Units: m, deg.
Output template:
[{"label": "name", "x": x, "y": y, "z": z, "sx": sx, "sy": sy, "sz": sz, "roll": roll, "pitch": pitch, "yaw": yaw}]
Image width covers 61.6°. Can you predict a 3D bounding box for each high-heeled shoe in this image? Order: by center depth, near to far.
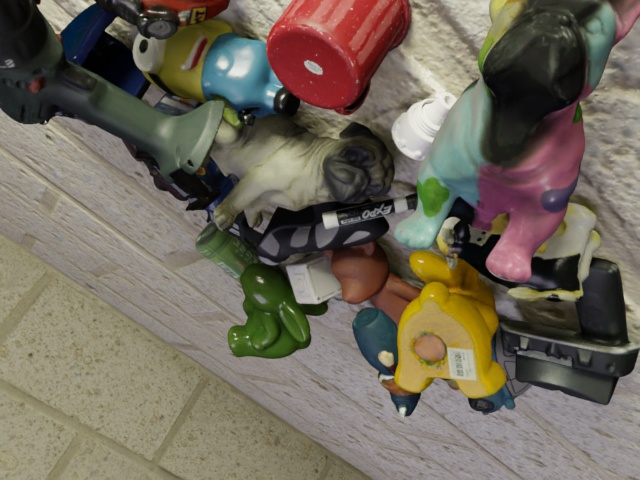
[{"label": "high-heeled shoe", "x": -0.001, "y": -0.002, "z": 0.718, "sx": 0.145, "sy": 0.086, "sz": 0.248, "roll": 27, "pitch": 153, "yaw": 3}]

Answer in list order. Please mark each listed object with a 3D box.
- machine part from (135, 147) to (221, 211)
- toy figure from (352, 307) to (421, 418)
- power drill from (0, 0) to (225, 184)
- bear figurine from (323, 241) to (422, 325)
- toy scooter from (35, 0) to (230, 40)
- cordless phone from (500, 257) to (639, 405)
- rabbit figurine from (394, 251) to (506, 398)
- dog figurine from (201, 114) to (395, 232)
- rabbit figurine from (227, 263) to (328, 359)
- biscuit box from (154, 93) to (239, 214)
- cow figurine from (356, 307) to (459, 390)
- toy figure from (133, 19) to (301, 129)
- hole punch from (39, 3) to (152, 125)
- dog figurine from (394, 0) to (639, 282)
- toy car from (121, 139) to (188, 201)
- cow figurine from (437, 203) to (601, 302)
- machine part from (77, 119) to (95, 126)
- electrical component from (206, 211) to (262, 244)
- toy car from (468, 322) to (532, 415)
[{"label": "machine part", "x": -0.179, "y": -0.090, "z": 0.659, "sx": 0.084, "sy": 0.039, "sz": 0.138, "roll": 2, "pitch": 141, "yaw": 38}, {"label": "toy figure", "x": 0.092, "y": 0.159, "z": 0.682, "sx": 0.058, "sy": 0.064, "sz": 0.154, "roll": -17, "pitch": 111, "yaw": 32}, {"label": "power drill", "x": -0.190, "y": -0.124, "z": 0.448, "sx": 0.207, "sy": 0.086, "sz": 0.232, "roll": 19, "pitch": 167, "yaw": -27}, {"label": "bear figurine", "x": 0.081, "y": 0.083, "z": 0.738, "sx": 0.195, "sy": 0.132, "sz": 0.120, "roll": 37, "pitch": 150, "yaw": -28}, {"label": "toy scooter", "x": -0.170, "y": -0.221, "z": 0.429, "sx": 0.184, "sy": 0.135, "sz": 0.075, "roll": 33, "pitch": 153, "yaw": -8}, {"label": "cordless phone", "x": 0.275, "y": 0.088, "z": 0.612, "sx": 0.147, "sy": 0.089, "sz": 0.184, "roll": 8, "pitch": 136, "yaw": 41}, {"label": "rabbit figurine", "x": 0.157, "y": 0.087, "z": 0.646, "sx": 0.122, "sy": 0.173, "sz": 0.162, "roll": -14, "pitch": 94, "yaw": 36}, {"label": "dog figurine", "x": -0.027, "y": -0.105, "z": 0.575, "sx": 0.191, "sy": 0.121, "sz": 0.172, "roll": -19, "pitch": 98, "yaw": 19}, {"label": "rabbit figurine", "x": -0.077, "y": 0.115, "z": 0.861, "sx": 0.159, "sy": 0.121, "sz": 0.170, "roll": 16, "pitch": 137, "yaw": 21}, {"label": "biscuit box", "x": -0.152, "y": -0.110, "z": 0.708, "sx": 0.063, "sy": 0.059, "sz": 0.202, "roll": 22, "pitch": 154, "yaw": 17}, {"label": "cow figurine", "x": 0.143, "y": 0.163, "z": 0.867, "sx": 0.195, "sy": 0.085, "sz": 0.127, "roll": 20, "pitch": 160, "yaw": 26}, {"label": "toy figure", "x": -0.101, "y": -0.164, "z": 0.527, "sx": 0.180, "sy": 0.082, "sz": 0.089, "roll": 21, "pitch": 152, "yaw": 13}, {"label": "hole punch", "x": -0.256, "y": -0.197, "z": 0.585, "sx": 0.116, "sy": 0.142, "sz": 0.092, "roll": 7, "pitch": 151, "yaw": 16}, {"label": "dog figurine", "x": 0.145, "y": -0.090, "z": 0.381, "sx": 0.109, "sy": 0.191, "sz": 0.219, "roll": 25, "pitch": 121, "yaw": 19}, {"label": "toy car", "x": -0.249, "y": -0.130, "z": 0.790, "sx": 0.089, "sy": 0.053, "sz": 0.201, "roll": 15, "pitch": 152, "yaw": 36}, {"label": "cow figurine", "x": 0.174, "y": 0.007, "z": 0.525, "sx": 0.168, "sy": 0.098, "sz": 0.068, "roll": 13, "pitch": 157, "yaw": 33}, {"label": "machine part", "x": -0.345, "y": -0.214, "z": 0.694, "sx": 0.243, "sy": 0.079, "sz": 0.079, "roll": 28, "pitch": 156, "yaw": 15}, {"label": "electrical component", "x": -0.121, "y": -0.035, "z": 0.828, "sx": 0.119, "sy": 0.048, "sz": 0.074, "roll": 24, "pitch": 155, "yaw": 12}, {"label": "toy car", "x": 0.248, "y": 0.165, "z": 0.754, "sx": 0.103, "sy": 0.109, "sz": 0.161, "roll": -11, "pitch": 125, "yaw": 24}]
